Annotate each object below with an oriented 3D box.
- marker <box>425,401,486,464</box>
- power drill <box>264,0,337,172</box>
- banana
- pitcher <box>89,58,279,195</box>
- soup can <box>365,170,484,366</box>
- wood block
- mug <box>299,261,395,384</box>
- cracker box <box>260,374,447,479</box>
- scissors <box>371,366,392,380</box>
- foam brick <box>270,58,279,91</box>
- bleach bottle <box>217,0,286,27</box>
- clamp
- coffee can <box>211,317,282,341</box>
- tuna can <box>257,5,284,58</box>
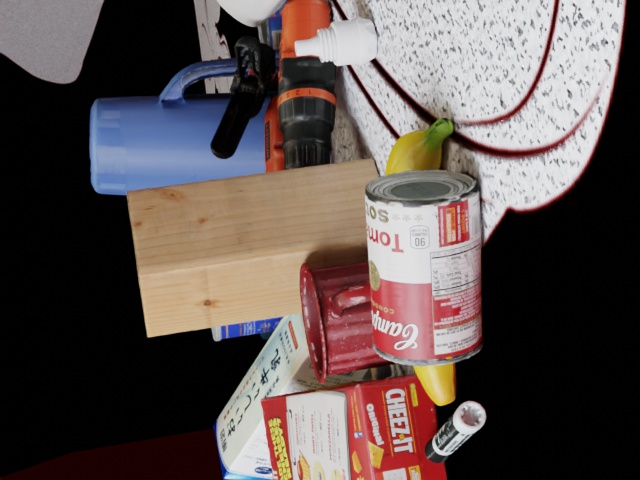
[{"bbox_3d":[0.090,0.133,0.726,0.121,0.020,0.020,103,157,-67],"label":"marker"},{"bbox_3d":[-0.018,-0.111,1.013,0.188,0.057,0.184,113,160,-69],"label":"power drill"},{"bbox_3d":[0.066,0.011,0.708,0.070,0.037,0.198,-118,22,-69],"label":"banana"},{"bbox_3d":[-0.134,-0.115,1.204,0.145,0.242,0.149,125,144,-75],"label":"pitcher"},{"bbox_3d":[0.063,0.015,0.638,0.068,0.068,0.102,-122,26,-69],"label":"soup can"},{"bbox_3d":[-0.048,0.006,0.881,0.091,0.206,0.090,93,165,-51],"label":"wood block"},{"bbox_3d":[0.034,0.054,0.808,0.117,0.081,0.093,103,157,-68],"label":"mug"},{"bbox_3d":[0.028,0.199,0.870,0.214,0.072,0.164,153,109,-65],"label":"cracker box"},{"bbox_3d":[0.042,0.052,0.966,0.202,0.016,0.096,-99,2,-45],"label":"scissors"},{"bbox_3d":[-0.061,-0.185,1.284,0.051,0.053,0.078,-112,15,-56],"label":"foam brick"},{"bbox_3d":[-0.028,-0.256,0.933,0.102,0.068,0.251,-55,13,-9],"label":"bleach bottle"},{"bbox_3d":[-0.074,-0.146,1.073,0.171,0.039,0.120,-53,-14,-78],"label":"clamp"},{"bbox_3d":[-0.054,0.050,1.171,0.103,0.140,0.103,172,90,-82],"label":"coffee can"},{"bbox_3d":[-0.051,-0.251,1.220,0.086,0.033,0.086,172,90,-81],"label":"tuna can"}]
